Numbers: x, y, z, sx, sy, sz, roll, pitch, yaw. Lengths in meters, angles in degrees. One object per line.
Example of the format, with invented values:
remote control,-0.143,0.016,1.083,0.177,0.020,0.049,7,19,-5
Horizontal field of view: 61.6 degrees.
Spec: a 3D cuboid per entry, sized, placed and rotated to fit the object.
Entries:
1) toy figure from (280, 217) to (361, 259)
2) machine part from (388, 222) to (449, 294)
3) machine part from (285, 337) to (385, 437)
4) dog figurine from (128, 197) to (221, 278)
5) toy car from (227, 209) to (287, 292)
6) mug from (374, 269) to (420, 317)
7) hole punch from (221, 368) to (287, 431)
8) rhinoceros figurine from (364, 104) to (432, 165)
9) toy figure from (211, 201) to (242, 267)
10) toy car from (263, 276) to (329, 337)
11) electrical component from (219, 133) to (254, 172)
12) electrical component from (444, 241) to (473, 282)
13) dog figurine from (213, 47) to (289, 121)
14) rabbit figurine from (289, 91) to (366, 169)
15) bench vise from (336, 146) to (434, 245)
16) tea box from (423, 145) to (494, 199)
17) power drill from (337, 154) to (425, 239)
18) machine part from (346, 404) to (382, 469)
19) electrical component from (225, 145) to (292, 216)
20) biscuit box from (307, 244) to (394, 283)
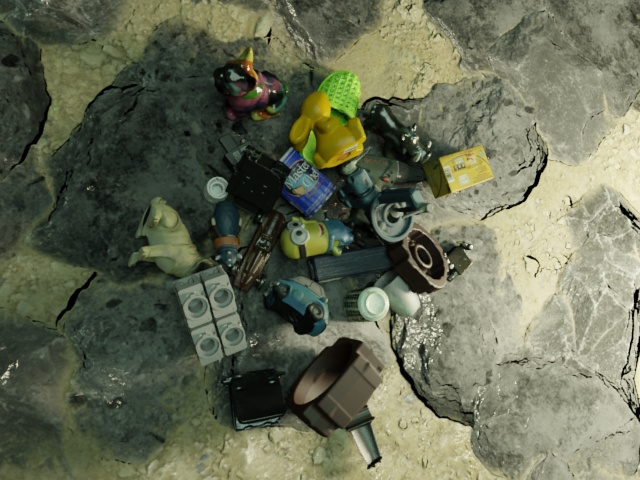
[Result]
toy figure,-0.001,-0.001,1.221,0.180,0.082,0.089,-4,115,-24
machine part,0.238,0.045,1.299,0.179,0.056,0.179,28,45,-32
machine part,0.032,0.312,1.156,0.087,0.201,0.201,46,71,-8
dog figurine,-0.295,0.010,1.166,0.190,0.121,0.172,19,80,-29
toy car,-0.137,0.021,1.228,0.089,0.053,0.202,30,73,-15
mug,0.197,0.127,1.309,0.107,0.081,0.109,54,50,-11
hole punch,-0.139,0.349,1.169,0.142,0.092,0.116,-6,54,-16
rhinoceros figurine,0.198,-0.262,1.340,0.190,0.112,0.073,45,60,2
toy figure,-0.205,-0.011,1.197,0.064,0.057,0.154,-9,71,11
toy car,-0.043,0.138,1.221,0.162,0.109,0.103,36,50,2
electrical component,-0.186,-0.197,1.247,0.075,0.048,0.119,-31,93,-20
electrical component,0.352,0.049,1.380,0.102,0.045,0.078,-34,91,-19
dog figurine,-0.146,-0.344,1.193,0.191,0.219,0.108,-7,87,-18
rabbit figurine,0.006,-0.257,1.250,0.162,0.122,0.173,-26,84,3
bench vise,0.147,-0.086,1.167,0.129,0.241,0.223,-31,106,-26
tea box,0.358,-0.176,1.387,0.169,0.068,0.098,-18,88,-33
power drill,0.145,-0.110,1.322,0.232,0.086,0.207,16,82,-16
machine part,0.104,0.453,1.241,0.084,0.039,0.139,-13,75,-24
electrical component,-0.139,-0.123,1.184,0.115,0.134,0.058,27,30,-1
biscuit box,0.076,0.058,1.284,0.203,0.059,0.062,-9,83,-18
